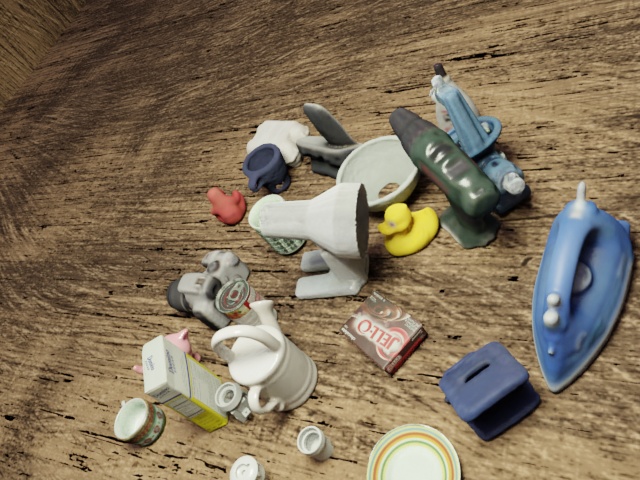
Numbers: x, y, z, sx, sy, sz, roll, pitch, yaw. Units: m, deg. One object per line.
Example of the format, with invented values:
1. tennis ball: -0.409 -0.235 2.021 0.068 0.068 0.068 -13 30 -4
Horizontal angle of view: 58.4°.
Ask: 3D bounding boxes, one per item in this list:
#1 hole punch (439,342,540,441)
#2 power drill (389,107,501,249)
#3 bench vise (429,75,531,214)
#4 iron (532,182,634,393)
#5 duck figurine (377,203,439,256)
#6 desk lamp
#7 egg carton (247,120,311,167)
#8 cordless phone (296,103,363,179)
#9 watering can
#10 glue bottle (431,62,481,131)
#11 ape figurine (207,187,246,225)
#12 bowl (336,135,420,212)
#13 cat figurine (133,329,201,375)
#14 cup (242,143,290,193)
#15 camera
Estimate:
1. hole punch: 0.213 0.190 0.752 0.108 0.091 0.100 -37 44 2
2. power drill: 0.203 -0.088 0.898 0.075 0.209 0.229 -38 44 1
3. bench vise: 0.257 -0.161 0.914 0.121 0.220 0.206 -48 45 -9
4. iron: 0.327 0.056 0.749 0.118 0.142 0.258 6 60 36
5. duck figurine: 0.146 -0.030 0.976 0.104 0.086 0.077 -31 45 8
6. desk lamp: 0.009 0.003 0.947 0.202 0.214 0.118 -10 51 27
7. egg carton: -0.094 -0.216 1.294 0.149 0.070 0.107 9 61 38
8. cordless phone: 0.003 -0.215 1.147 0.147 0.186 0.094 17 66 40
9. watering can: -0.093 0.177 0.887 0.101 0.195 0.172 -32 45 8
10. glue bottle: 0.236 -0.252 1.033 0.077 0.174 0.037 0 56 33
11. ape figurine: -0.209 -0.081 1.243 0.077 0.092 0.076 -25 46 14
12. bowl: 0.118 -0.111 1.068 0.167 0.075 0.167 -17 48 21
13. cat figurine: -0.273 0.215 1.028 0.127 0.118 0.067 -27 45 12
14. cup: -0.108 -0.134 1.218 0.091 0.095 0.118 -3 54 31
15. camera: -0.230 0.089 1.114 0.136 0.101 0.143 0 56 33
